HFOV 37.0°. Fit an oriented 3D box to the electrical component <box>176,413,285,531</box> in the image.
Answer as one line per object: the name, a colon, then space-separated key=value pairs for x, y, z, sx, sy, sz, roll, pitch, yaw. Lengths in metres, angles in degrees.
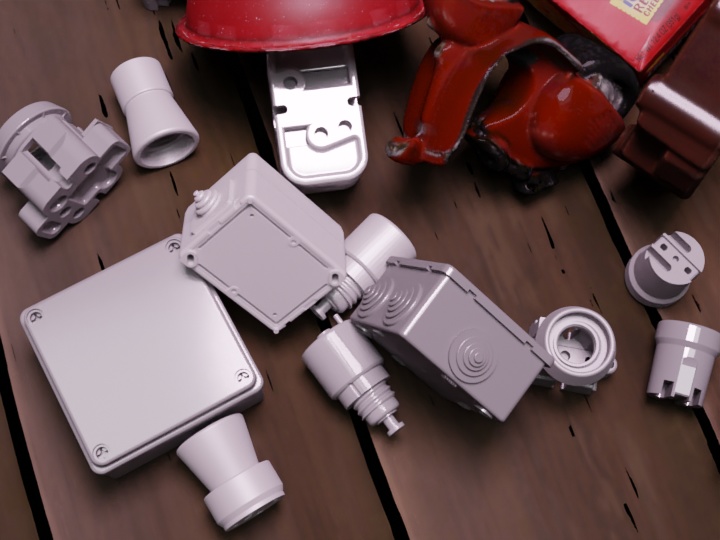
electrical component: x=-0.075 y=0.119 z=0.632 sx=0.045 sy=0.045 sz=0.055 roll=-30 pitch=77 yaw=-10

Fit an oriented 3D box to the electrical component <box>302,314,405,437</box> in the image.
electrical component: x=-0.001 y=0.066 z=0.652 sx=0.040 sy=0.040 sz=0.078 roll=-36 pitch=78 yaw=-11

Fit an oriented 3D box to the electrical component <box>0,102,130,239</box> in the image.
electrical component: x=-0.192 y=-0.068 z=0.675 sx=0.057 sy=0.058 sz=0.078 roll=43 pitch=94 yaw=12

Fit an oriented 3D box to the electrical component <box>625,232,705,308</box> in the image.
electrical component: x=0.192 y=-0.001 z=0.676 sx=0.040 sy=0.046 sz=0.040 roll=1 pitch=74 yaw=-2

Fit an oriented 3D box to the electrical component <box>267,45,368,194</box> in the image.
electrical component: x=-0.028 y=-0.098 z=0.684 sx=0.054 sy=0.059 sz=0.095 roll=-7 pitch=87 yaw=-5

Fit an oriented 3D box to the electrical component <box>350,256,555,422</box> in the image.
electrical component: x=0.050 y=0.040 z=0.625 sx=0.100 sy=0.100 sz=0.048 roll=41 pitch=80 yaw=-18

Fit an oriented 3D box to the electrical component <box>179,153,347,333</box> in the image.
electrical component: x=-0.062 y=-0.022 z=0.640 sx=0.062 sy=0.061 sz=0.096 roll=-38 pitch=120 yaw=22

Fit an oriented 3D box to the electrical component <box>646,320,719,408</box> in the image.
electrical component: x=0.199 y=0.058 z=0.664 sx=0.040 sy=0.040 sz=0.046 roll=16 pitch=80 yaw=3

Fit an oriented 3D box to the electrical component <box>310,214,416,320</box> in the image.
electrical component: x=0.000 y=0.000 z=0.672 sx=0.040 sy=0.040 sz=0.078 roll=42 pitch=77 yaw=10

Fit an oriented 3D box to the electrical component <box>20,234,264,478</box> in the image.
electrical component: x=-0.128 y=0.052 z=0.644 sx=0.109 sy=0.056 sz=0.108 roll=-28 pitch=77 yaw=-10

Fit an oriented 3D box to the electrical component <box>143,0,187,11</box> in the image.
electrical component: x=-0.122 y=-0.228 z=0.726 sx=0.050 sy=0.055 sz=0.089 roll=3 pitch=74 yaw=-1

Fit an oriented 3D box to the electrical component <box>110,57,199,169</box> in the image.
electrical component: x=-0.136 y=-0.105 z=0.698 sx=0.044 sy=0.044 sz=0.065 roll=-22 pitch=71 yaw=-8

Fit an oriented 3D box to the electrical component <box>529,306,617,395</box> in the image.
electrical component: x=0.127 y=0.049 z=0.654 sx=0.066 sy=0.055 sz=0.048 roll=11 pitch=74 yaw=1
